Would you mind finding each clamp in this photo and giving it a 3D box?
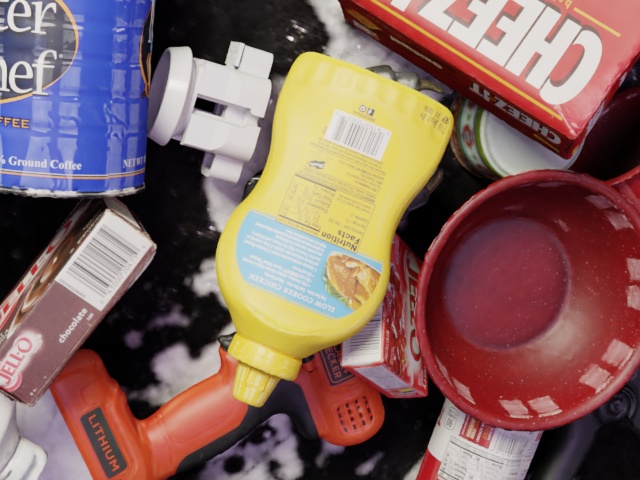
[{"bbox_3d":[0.188,0.117,0.735,0.164,0.036,0.210,-18,104,-11],"label":"clamp"}]

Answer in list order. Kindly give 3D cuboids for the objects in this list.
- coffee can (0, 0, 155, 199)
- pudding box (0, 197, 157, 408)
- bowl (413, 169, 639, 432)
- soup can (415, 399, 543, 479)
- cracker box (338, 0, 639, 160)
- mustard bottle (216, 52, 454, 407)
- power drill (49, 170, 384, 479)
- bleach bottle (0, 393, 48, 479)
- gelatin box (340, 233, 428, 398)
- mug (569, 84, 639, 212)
[{"bbox_3d":[-0.139,-0.099,0.562,0.102,0.103,0.140,2,101,-16],"label":"coffee can"},{"bbox_3d":[-0.143,0.028,0.596,0.039,0.090,0.113,40,89,-21],"label":"pudding box"},{"bbox_3d":[0.126,0.033,0.660,0.162,0.055,0.162,-2,101,-13],"label":"bowl"},{"bbox_3d":[0.102,0.149,0.702,0.068,0.068,0.102,17,96,-18],"label":"soup can"},{"bbox_3d":[0.133,-0.180,0.601,0.164,0.072,0.214,34,91,12],"label":"cracker box"},{"bbox_3d":[-0.004,0.001,0.590,0.096,0.058,0.191,23,87,-2],"label":"mustard bottle"},{"bbox_3d":[-0.065,0.068,0.643,0.187,0.057,0.184,-22,105,-10],"label":"power drill"},{"bbox_3d":[-0.250,0.055,0.565,0.250,0.068,0.102,38,89,-21],"label":"bleach bottle"},{"bbox_3d":[0.041,0.043,0.642,0.073,0.030,0.089,42,46,-55],"label":"gelatin box"},{"bbox_3d":[0.205,-0.035,0.687,0.117,0.093,0.081,-33,117,26],"label":"mug"}]
